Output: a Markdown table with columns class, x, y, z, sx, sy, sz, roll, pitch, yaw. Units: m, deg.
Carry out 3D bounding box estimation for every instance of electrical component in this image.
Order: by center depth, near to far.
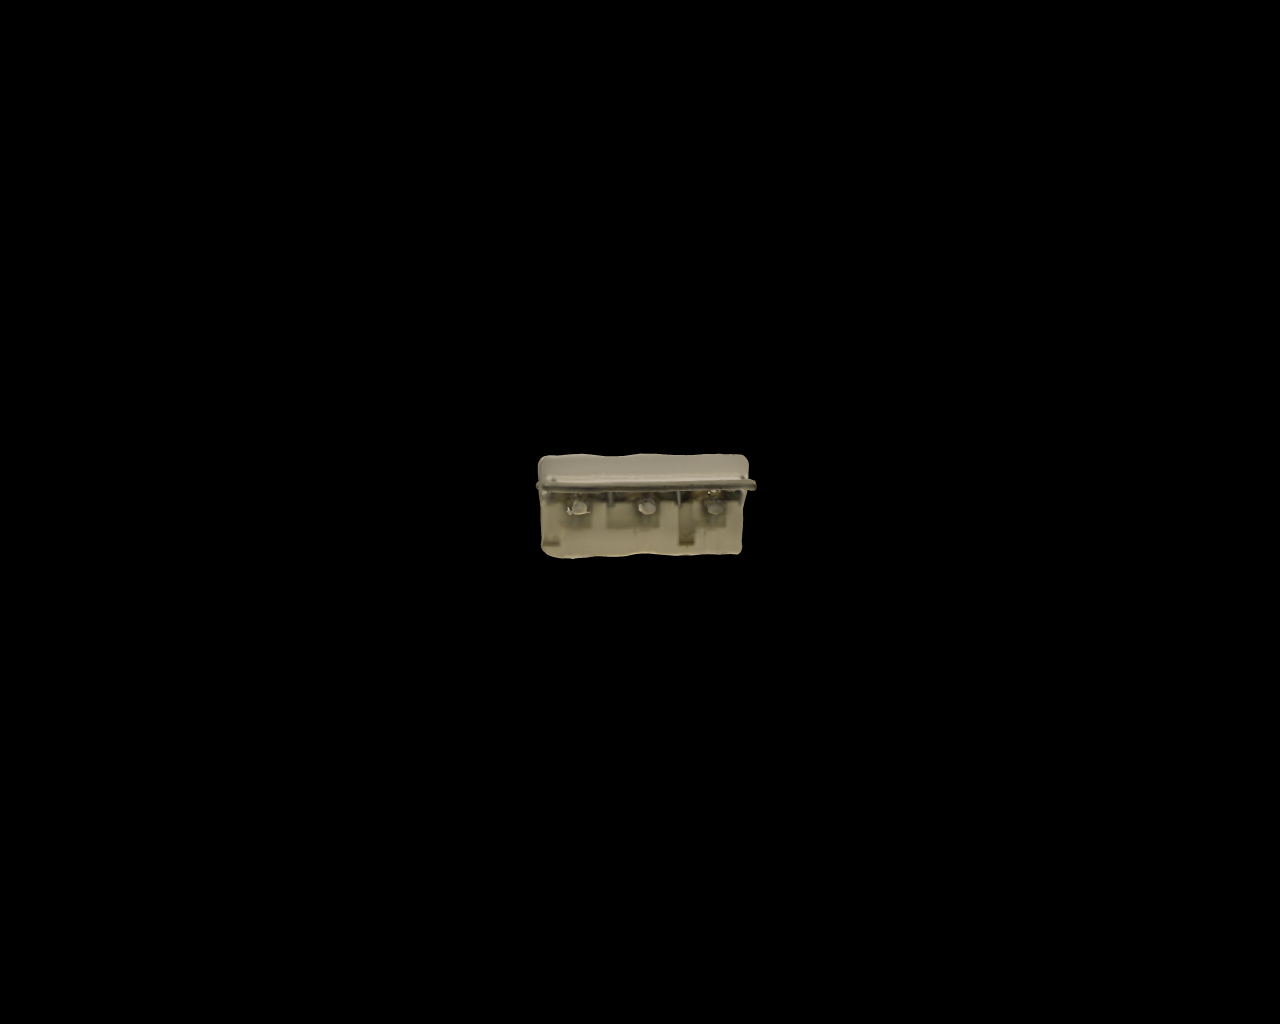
| class | x | y | z | sx | sy | sz | roll | pitch | yaw |
| --- | --- | --- | --- | --- | --- | --- | --- | --- | --- |
| electrical component | 0.001 | -0.003 | 0.650 | 0.121 | 0.063 | 0.078 | 0 | 0 | -9 |
